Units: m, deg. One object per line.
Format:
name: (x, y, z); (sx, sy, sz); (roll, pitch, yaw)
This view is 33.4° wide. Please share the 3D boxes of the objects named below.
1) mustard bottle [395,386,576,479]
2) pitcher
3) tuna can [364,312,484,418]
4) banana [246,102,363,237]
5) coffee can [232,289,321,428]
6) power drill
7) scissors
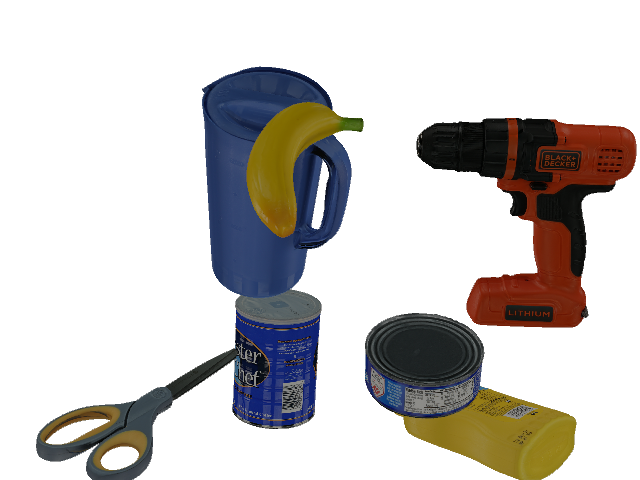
mustard bottle: (0.137, 0.168, 1.015); (0.192, 0.058, 0.096); (15, 22, 41)
pitcher: (-0.054, -0.050, 1.154); (0.145, 0.243, 0.149); (-3, 43, -9)
tuna can: (0.075, 0.091, 0.776); (0.086, 0.034, 0.086); (0, 31, 0)
banana: (-0.023, -0.069, 0.874); (0.070, 0.037, 0.197); (14, 37, 14)
coffee can: (-0.053, 0.140, 1.283); (0.103, 0.140, 0.103); (3, 18, -1)
power drill: (0.172, -0.016, 0.933); (0.184, 0.188, 0.057); (3, 27, 4)
scissors: (-0.124, 0.139, 0.848); (0.201, 0.016, 0.096); (-17, 35, -35)
